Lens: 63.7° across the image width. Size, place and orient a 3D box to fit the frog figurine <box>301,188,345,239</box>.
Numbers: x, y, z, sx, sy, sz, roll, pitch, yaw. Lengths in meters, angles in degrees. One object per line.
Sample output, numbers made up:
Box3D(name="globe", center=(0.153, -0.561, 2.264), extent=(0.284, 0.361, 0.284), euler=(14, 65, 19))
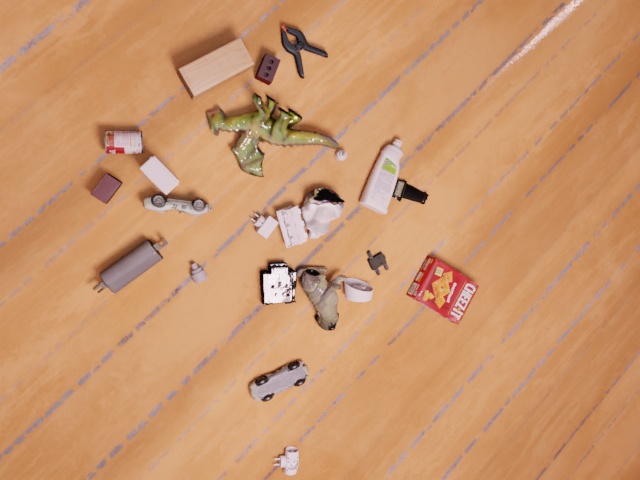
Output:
Box3D(name="frog figurine", center=(0.005, -0.085, 1.686), extent=(0.138, 0.125, 0.155), euler=(-10, 134, -24))

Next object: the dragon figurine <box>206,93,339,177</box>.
Box3D(name="dragon figurine", center=(-0.164, -0.311, 1.622), extent=(0.408, 0.124, 0.241), euler=(31, 102, -15))
